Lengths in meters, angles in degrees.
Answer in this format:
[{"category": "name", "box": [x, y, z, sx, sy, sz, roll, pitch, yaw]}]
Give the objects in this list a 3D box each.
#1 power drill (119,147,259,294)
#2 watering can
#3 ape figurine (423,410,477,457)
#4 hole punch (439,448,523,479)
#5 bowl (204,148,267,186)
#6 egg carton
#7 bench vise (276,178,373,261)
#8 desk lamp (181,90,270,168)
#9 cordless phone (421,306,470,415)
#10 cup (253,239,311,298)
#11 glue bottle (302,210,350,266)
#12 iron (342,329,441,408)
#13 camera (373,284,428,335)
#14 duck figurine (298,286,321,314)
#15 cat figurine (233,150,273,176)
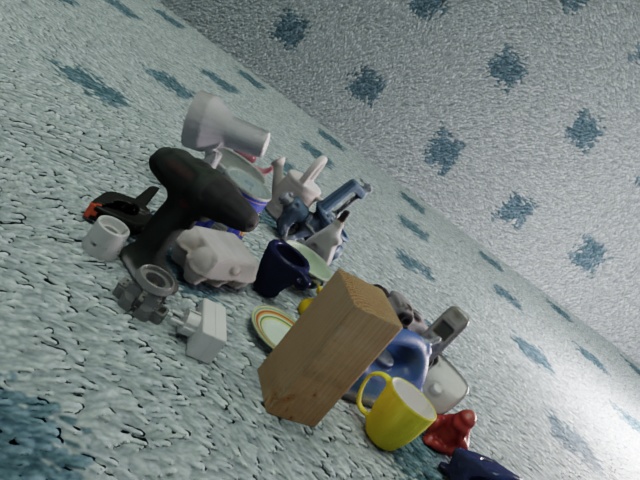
[{"category": "power drill", "box": [-0.204, -0.025, 0.851, 0.229, 0.208, 0.076, 48, 20, 29]}, {"category": "watering can", "box": [-0.053, -0.139, 1.446, 0.173, 0.194, 0.101, 32, 18, -16]}, {"category": "ape figurine", "box": [0.234, 0.330, 0.998, 0.076, 0.092, 0.077, 12, 30, -53]}, {"category": "hole punch", "box": [0.268, 0.382, 0.932, 0.109, 0.091, 0.101, 28, 20, -28]}, {"category": "bowl", "box": [-0.214, -0.153, 1.369, 0.168, 0.074, 0.167, 34, 18, -12]}, {"category": "egg carton", "box": [-0.178, 0.033, 0.984, 0.151, 0.069, 0.107, 12, 31, -53]}, {"category": "bench vise", "box": [0.014, -0.066, 1.350, 0.208, 0.219, 0.121, 21, 24, -42]}, {"category": "desk lamp", "box": [-0.213, -0.175, 1.196, 0.203, 0.213, 0.118, 35, 18, -7]}, {"category": "cordless phone", "box": [0.239, 0.231, 1.101, 0.147, 0.185, 0.094, 45, 19, 22]}, {"category": "cup", "box": [-0.071, 0.069, 1.056, 0.092, 0.095, 0.117, 12, 31, -54]}, {"category": "glue bottle", "box": [0.011, 0.004, 1.247, 0.078, 0.173, 0.037, 41, 18, 11]}, {"category": "iron", "box": [0.100, 0.199, 0.983, 0.259, 0.141, 0.118, 21, 24, -42]}, {"category": "camera", "box": [0.157, 0.158, 1.263, 0.144, 0.100, 0.136, 25, 21, -34]}, {"category": "duck figurine", "box": [0.021, 0.125, 1.110, 0.105, 0.086, 0.077, 28, 20, -26]}, {"category": "cat figurine", "box": [-0.181, -0.202, 1.484, 0.128, 0.117, 0.067, 34, 18, -11]}]
